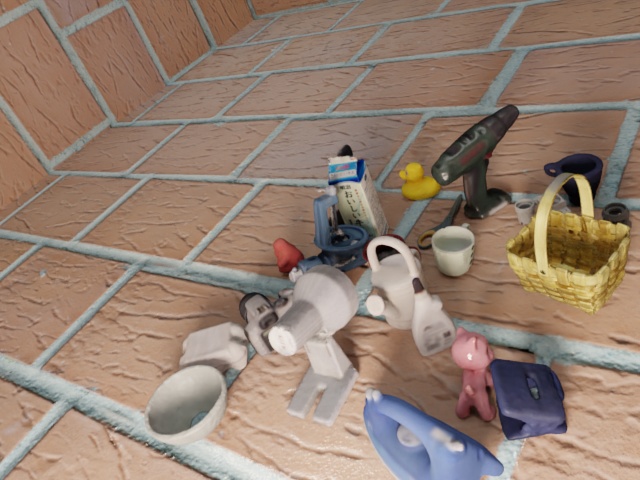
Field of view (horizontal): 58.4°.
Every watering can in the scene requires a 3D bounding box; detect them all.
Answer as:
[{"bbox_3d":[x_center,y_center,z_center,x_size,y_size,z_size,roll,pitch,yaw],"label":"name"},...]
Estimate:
[{"bbox_3d":[0.146,0.076,1.083,0.100,0.194,0.173,-10,37,19],"label":"watering can"}]

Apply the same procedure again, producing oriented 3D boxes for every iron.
[{"bbox_3d":[0.135,0.286,0.857,0.119,0.142,0.257,-41,38,-23],"label":"iron"}]

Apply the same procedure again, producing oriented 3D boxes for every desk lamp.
[{"bbox_3d":[-0.005,0.180,1.016,0.117,0.214,0.203,2,42,33],"label":"desk lamp"}]

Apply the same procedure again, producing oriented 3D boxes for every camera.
[{"bbox_3d":[-0.110,0.150,1.219,0.143,0.101,0.136,-34,36,-15],"label":"camera"}]

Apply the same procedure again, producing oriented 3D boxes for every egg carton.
[{"bbox_3d":[-0.220,0.233,1.199,0.150,0.069,0.107,-18,35,9],"label":"egg carton"}]

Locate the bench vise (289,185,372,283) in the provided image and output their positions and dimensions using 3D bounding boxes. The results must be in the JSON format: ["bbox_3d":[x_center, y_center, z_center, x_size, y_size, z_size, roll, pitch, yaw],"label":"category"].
[{"bbox_3d":[0.020,0.006,1.228,0.121,0.220,0.208,10,47,39],"label":"bench vise"}]

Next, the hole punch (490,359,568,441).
[{"bbox_3d":[0.315,0.233,0.867,0.101,0.091,0.108,-14,36,14],"label":"hole punch"}]

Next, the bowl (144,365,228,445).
[{"bbox_3d":[-0.241,0.324,1.086,0.167,0.075,0.167,-16,35,12],"label":"bowl"}]

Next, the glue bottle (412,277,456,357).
[{"bbox_3d":[0.190,0.130,1.006,0.078,0.173,0.037,-22,35,2],"label":"glue bottle"}]

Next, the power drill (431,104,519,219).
[{"bbox_3d":[0.357,-0.160,1.263,0.230,0.209,0.075,-32,35,-11],"label":"power drill"}]

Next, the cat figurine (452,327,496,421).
[{"bbox_3d":[0.245,0.205,0.921,0.067,0.118,0.128,-6,38,24],"label":"cat figurine"}]

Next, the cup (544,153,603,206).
[{"bbox_3d":[0.534,-0.122,1.208,0.117,0.095,0.092,10,47,39],"label":"cup"}]

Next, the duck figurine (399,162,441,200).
[{"bbox_3d":[0.245,-0.153,1.427,0.104,0.086,0.078,3,43,33],"label":"duck figurine"}]

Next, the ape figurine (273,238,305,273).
[{"bbox_3d":[-0.082,0.032,1.367,0.075,0.092,0.078,2,42,33],"label":"ape figurine"}]

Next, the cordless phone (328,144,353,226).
[{"bbox_3d":[0.057,-0.131,1.420,0.093,0.185,0.148,6,45,36],"label":"cordless phone"}]
